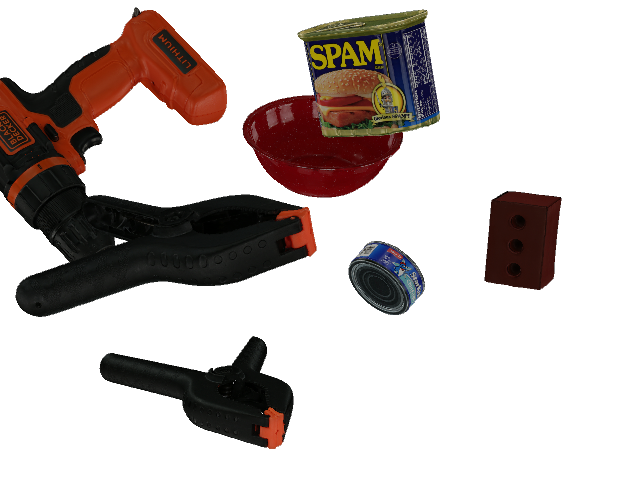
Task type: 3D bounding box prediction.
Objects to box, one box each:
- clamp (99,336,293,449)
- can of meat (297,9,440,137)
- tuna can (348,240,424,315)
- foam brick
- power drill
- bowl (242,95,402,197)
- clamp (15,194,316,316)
[{"bbox_3d":[-0.077,0.127,0.935,0.164,0.036,0.210,-8,16,-35],"label":"clamp"},{"bbox_3d":[0.039,-0.127,0.821,0.102,0.084,0.057,3,22,40],"label":"can of meat"},{"bbox_3d":[0.074,0.044,1.218,0.086,0.086,0.033,0,38,50],"label":"tuna can"},{"bbox_3d":[0.181,-0.001,0.952,0.053,0.078,0.051,8,17,24],"label":"foam brick"},{"bbox_3d":[-0.165,-0.085,0.818,0.187,0.184,0.057,-35,-15,-28],"label":"power drill"},{"bbox_3d":[0.001,-0.089,1.085,0.162,0.055,0.162,2,33,-2],"label":"bowl"},{"bbox_3d":[-0.091,0.007,0.627,0.172,0.039,0.120,-3,35,22],"label":"clamp"}]
